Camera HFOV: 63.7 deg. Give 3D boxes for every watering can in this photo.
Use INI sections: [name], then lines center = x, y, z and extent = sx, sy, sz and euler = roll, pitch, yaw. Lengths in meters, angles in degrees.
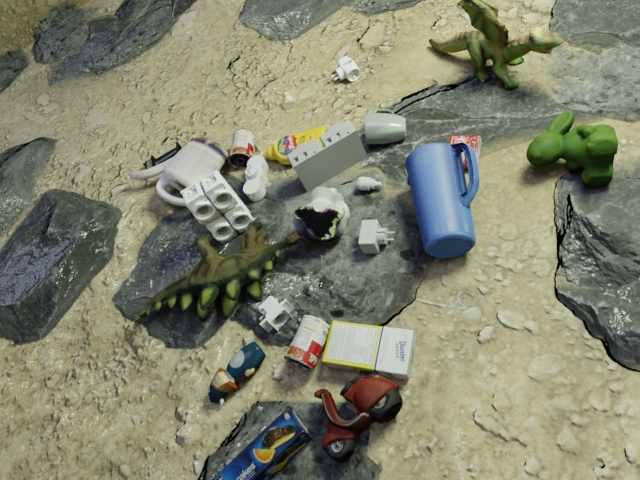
[watering can]
center = -0.411, -0.215, 1.528
extent = 0.350, 0.102, 0.227
euler = 23, 68, 33

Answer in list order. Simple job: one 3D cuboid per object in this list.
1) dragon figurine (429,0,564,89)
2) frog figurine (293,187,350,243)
[dragon figurine]
center = 0.417, -0.526, 1.316
extent = 0.415, 0.238, 0.123
euler = 33, 80, 34
[frog figurine]
center = 0.004, -0.064, 1.267
extent = 0.137, 0.121, 0.162
euler = -17, 17, 7
